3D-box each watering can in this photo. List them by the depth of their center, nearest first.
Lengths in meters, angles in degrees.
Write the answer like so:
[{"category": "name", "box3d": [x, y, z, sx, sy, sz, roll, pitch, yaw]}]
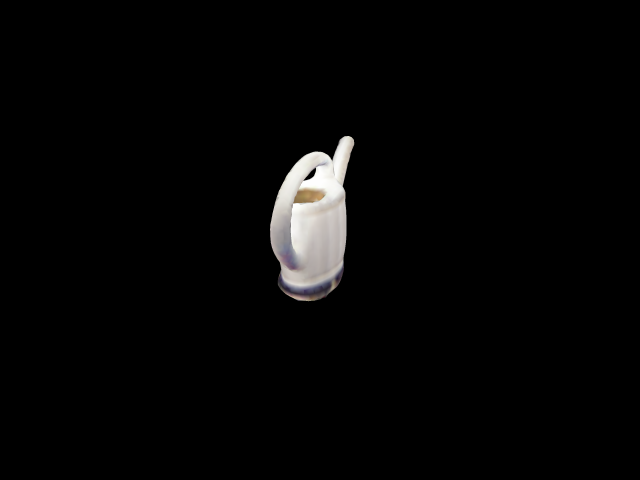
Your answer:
[{"category": "watering can", "box3d": [0.003, -0.043, 0.850, 0.104, 0.220, 0.354, 8, 25, 18]}]
